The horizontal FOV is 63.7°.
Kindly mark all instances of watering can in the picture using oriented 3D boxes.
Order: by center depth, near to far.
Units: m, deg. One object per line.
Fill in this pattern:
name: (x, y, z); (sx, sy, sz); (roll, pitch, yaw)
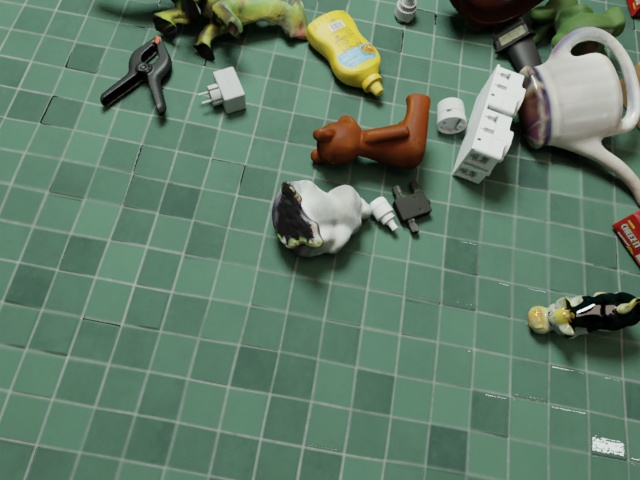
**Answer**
watering can: (0.487, -0.218, 0.954); (0.224, 0.104, 0.348); (-10, 88, 2)

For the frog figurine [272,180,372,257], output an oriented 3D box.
frog figurine: (0.003, -0.044, 0.866); (0.139, 0.120, 0.161); (47, 37, 20)

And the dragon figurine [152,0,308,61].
dragon figurine: (-0.206, -0.494, 0.999); (0.410, 0.120, 0.247); (31, 63, -3)
